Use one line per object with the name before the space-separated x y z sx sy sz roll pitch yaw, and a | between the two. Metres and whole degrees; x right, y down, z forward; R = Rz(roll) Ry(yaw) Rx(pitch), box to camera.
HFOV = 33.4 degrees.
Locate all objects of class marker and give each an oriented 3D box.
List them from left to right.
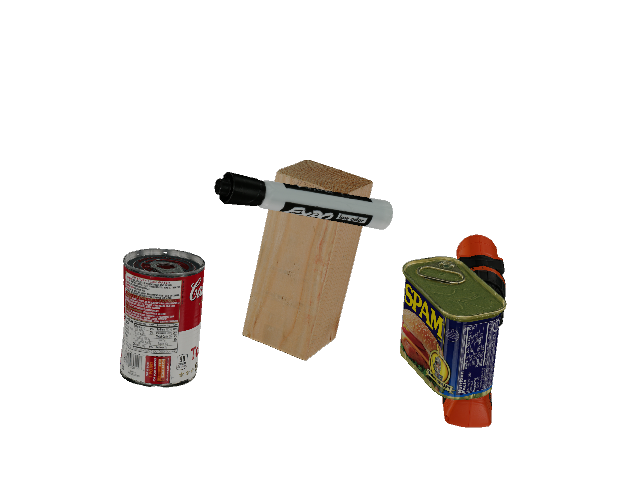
marker | -0.009 -0.024 0.649 0.120 0.020 0.020 9 -5 -32

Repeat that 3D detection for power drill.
power drill | 0.169 0.108 1.167 0.057 0.188 0.184 6 25 5

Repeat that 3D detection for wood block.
wood block | -0.016 0.021 1.252 0.090 0.206 0.090 20 21 18

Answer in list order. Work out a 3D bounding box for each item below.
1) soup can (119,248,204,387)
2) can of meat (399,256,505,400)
soup can | -0.135 0.065 0.902 0.068 0.102 0.068 5 16 -2
can of meat | 0.107 0.073 0.893 0.057 0.084 0.102 -9 28 -21
